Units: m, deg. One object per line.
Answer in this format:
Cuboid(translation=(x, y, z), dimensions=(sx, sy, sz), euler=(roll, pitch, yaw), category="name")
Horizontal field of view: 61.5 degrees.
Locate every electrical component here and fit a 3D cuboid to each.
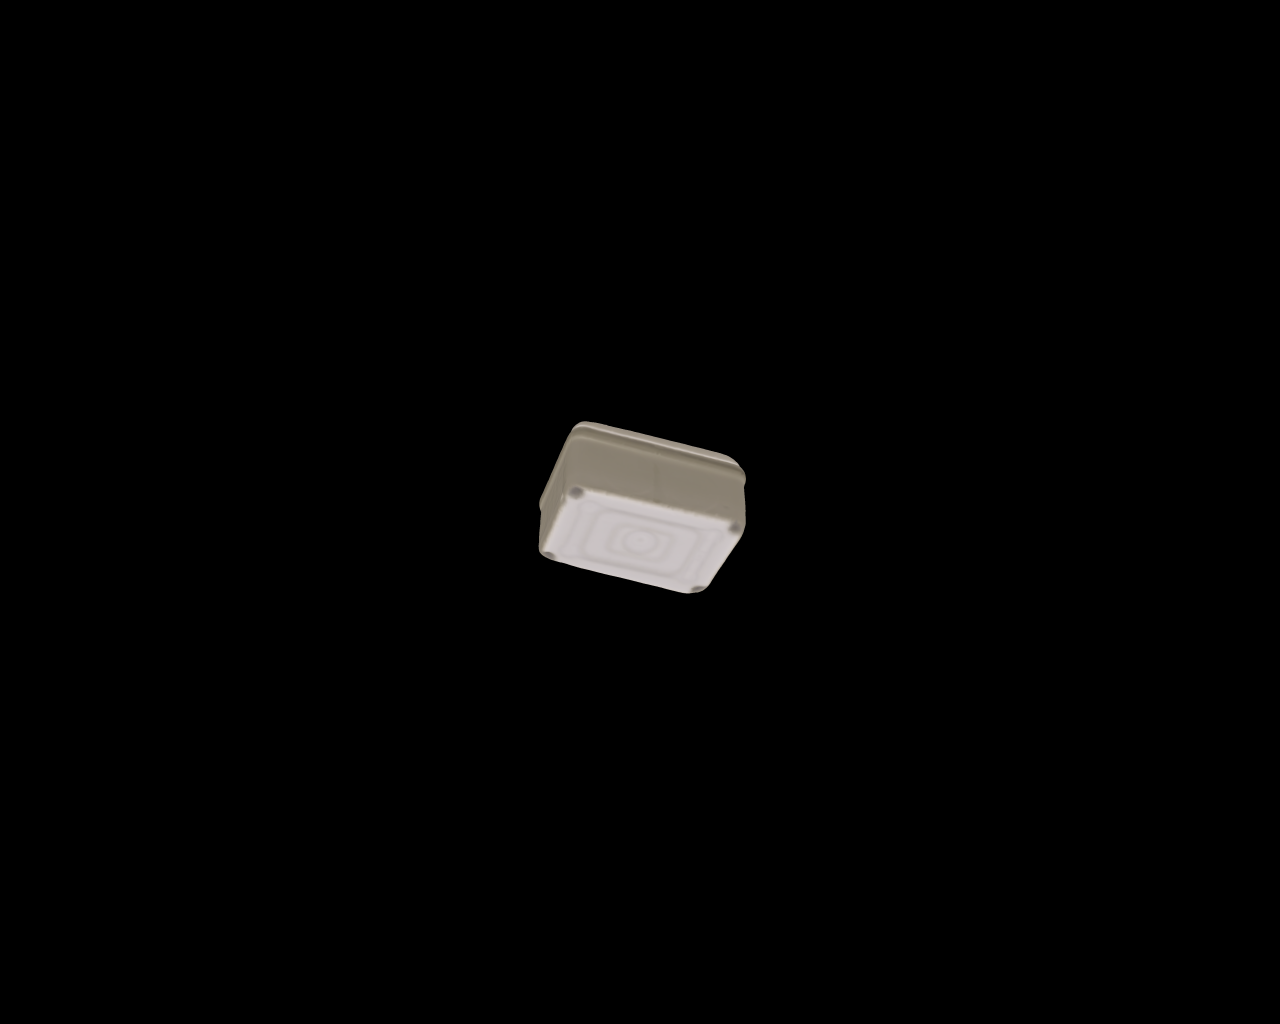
Cuboid(translation=(0.001, -0.003, 0.650), dimensions=(0.113, 0.057, 0.078), euler=(14, -43, -15), category="electrical component")
